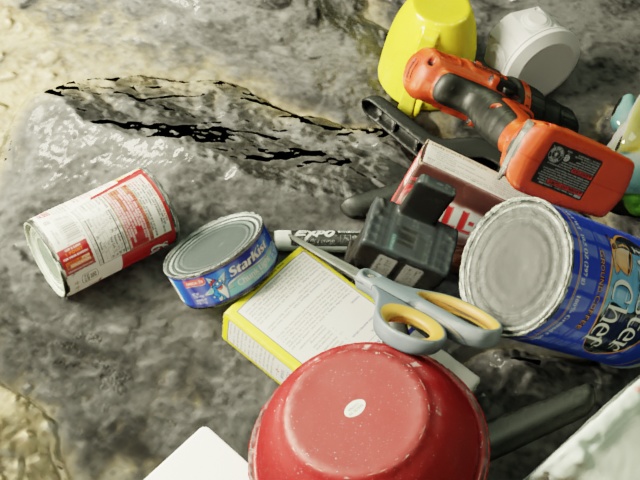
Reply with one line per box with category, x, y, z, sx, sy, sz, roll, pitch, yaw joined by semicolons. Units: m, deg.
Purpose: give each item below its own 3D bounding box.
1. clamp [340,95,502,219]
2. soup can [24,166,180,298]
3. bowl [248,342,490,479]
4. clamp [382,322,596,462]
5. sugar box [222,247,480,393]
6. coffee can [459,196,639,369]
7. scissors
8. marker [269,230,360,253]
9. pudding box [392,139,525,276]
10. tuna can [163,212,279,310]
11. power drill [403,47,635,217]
clamp;0.100;-0.051;0.919;0.171;0.039;0.120;19;71;6
soup can;-0.170;-0.007;0.836;0.102;0.068;0.068;-29;62;-24
bowl;0.027;0.123;0.684;0.162;0.055;0.162;-6;51;8
clamp;0.066;0.136;0.725;0.165;0.036;0.209;31;62;24
sugar box;0.021;0.089;0.802;0.176;0.048;0.093;39;59;16
coffee can;0.188;0.034;0.788;0.140;0.103;0.103;16;45;-37
scissors;0.031;0.037;0.754;0.202;0.016;0.096;21;23;30
marker;-0.006;0.001;0.878;0.121;0.020;0.020;1;54;-6
pudding box;0.114;-0.018;0.851;0.113;0.090;0.039;23;44;-3
tuna can;-0.076;0.016;0.824;0.086;0.033;0.086;-22;25;11
power drill;0.174;-0.088;0.879;0.184;0.057;0.188;15;21;-27
